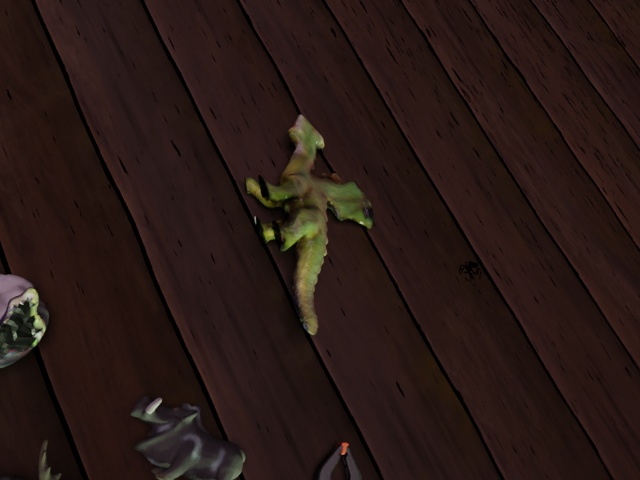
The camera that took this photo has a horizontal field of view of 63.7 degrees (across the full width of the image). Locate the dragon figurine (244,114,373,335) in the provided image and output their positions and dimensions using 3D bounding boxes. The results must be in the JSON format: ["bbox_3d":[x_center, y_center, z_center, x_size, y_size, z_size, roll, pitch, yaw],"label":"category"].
[{"bbox_3d":[0.003,-0.048,0.963,0.244,0.120,0.415,-13,74,-28],"label":"dragon figurine"}]

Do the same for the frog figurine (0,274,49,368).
[{"bbox_3d":[-0.494,0.113,0.767,0.160,0.120,0.139,15,70,29],"label":"frog figurine"}]
